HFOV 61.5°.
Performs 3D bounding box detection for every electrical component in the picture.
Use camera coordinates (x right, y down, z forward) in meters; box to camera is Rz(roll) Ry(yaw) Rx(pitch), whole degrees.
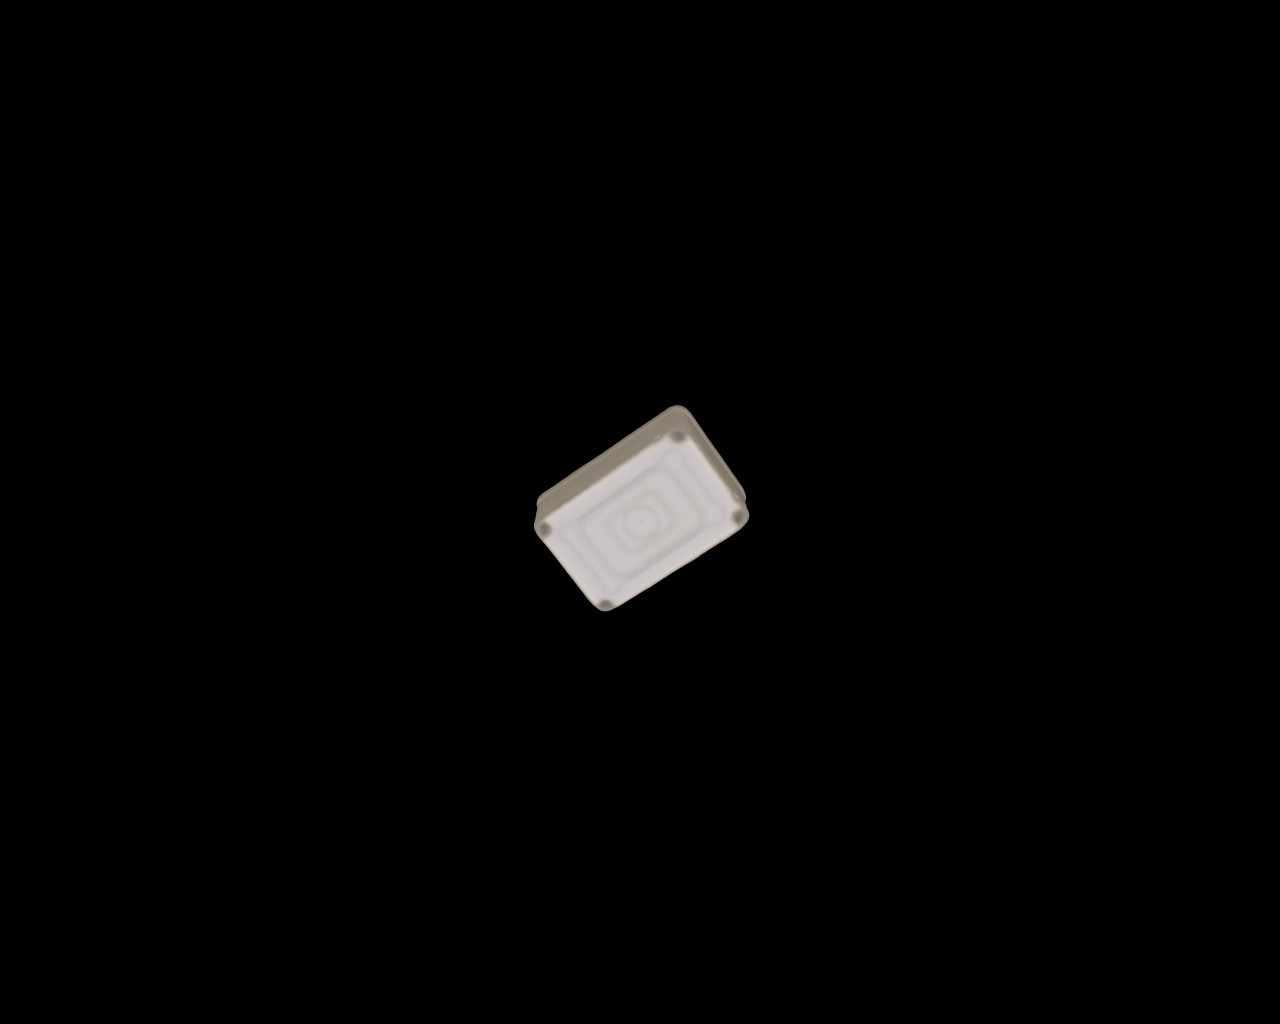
[{"bbox_3d":[0.001,-0.003,0.650,0.113,0.078,0.057,-33,16,11],"label":"electrical component"}]
